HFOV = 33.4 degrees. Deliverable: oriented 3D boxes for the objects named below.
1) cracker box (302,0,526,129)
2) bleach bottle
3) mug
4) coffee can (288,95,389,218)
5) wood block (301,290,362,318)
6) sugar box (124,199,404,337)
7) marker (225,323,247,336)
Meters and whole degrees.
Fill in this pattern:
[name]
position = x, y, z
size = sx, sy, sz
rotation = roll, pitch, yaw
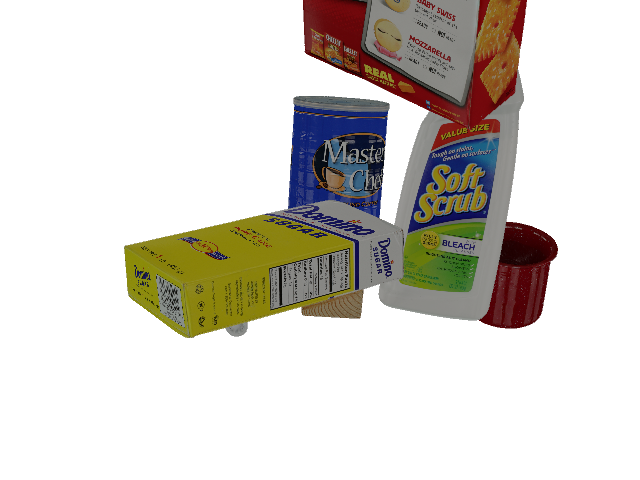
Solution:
[cracker box]
position = 0.067, -0.208, 0.762
size = 0.164, 0.214, 0.072
rotation = 30, 52, 29
[bleach bottle]
position = 0.114, -0.062, 0.916
size = 0.103, 0.251, 0.068
rotation = 9, 18, 12
[mug]
position = 0.192, 0.032, 1.119
size = 0.093, 0.081, 0.117
rotation = -5, 31, -11
[coffee can]
position = 0.018, -0.081, 1.149
size = 0.103, 0.140, 0.103
rotation = 4, 12, -1
[wood block]
position = 0.025, 0.034, 1.651
size = 0.091, 0.090, 0.206
rotation = 3, 23, 3
[sugar box]
position = -0.038, 0.015, 0.749
size = 0.175, 0.048, 0.093
rotation = -17, 25, -31
[marker]
position = -0.076, 0.053, 0.951
size = 0.020, 0.020, 0.121
rotation = 0, 19, -6
